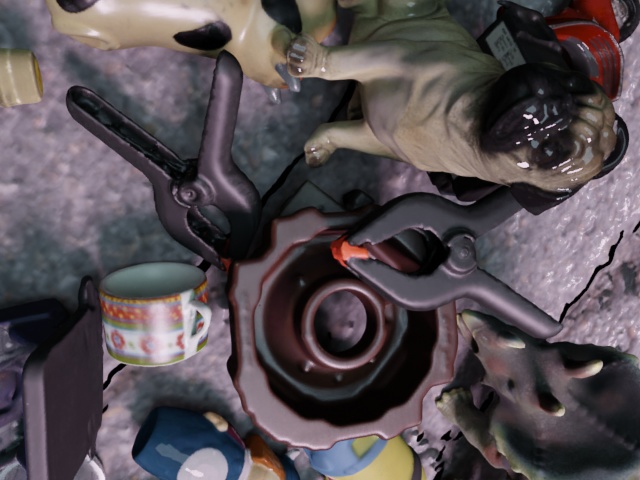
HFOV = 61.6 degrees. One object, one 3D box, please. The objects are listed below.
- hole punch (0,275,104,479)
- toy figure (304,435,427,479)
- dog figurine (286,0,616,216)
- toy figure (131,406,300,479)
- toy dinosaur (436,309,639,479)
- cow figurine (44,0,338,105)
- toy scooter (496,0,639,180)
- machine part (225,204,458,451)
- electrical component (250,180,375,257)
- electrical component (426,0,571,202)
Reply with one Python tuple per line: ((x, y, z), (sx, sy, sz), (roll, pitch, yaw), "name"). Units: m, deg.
((-0.200, 0.103, 0.356), (0.092, 0.116, 0.142), (0, 101, -2), "hole punch")
((0.035, 0.180, 0.470), (0.089, 0.082, 0.180), (-29, 105, -15), "toy figure")
((0.098, -0.105, 0.359), (0.172, 0.191, 0.121), (-62, 154, -25), "dog figurine")
((-0.077, 0.187, 0.445), (0.154, 0.058, 0.064), (33, 118, -24), "toy figure")
((0.197, 0.236, 0.478), (0.131, 0.192, 0.404), (-11, 103, -15), "toy dinosaur")
((-0.079, -0.160, 0.361), (0.195, 0.085, 0.127), (-5, 96, -21), "cow figurine")
((0.206, -0.140, 0.470), (0.135, 0.075, 0.183), (4, 96, -21), "toy scooter")
((0.014, 0.058, 0.388), (0.179, 0.056, 0.179), (0, 89, -15), "machine part")
((-0.001, -0.003, 0.442), (0.078, 0.045, 0.102), (32, 87, -2), "electrical component")
((0.133, -0.094, 0.419), (0.058, 0.134, 0.115), (5, 58, -30), "electrical component")
